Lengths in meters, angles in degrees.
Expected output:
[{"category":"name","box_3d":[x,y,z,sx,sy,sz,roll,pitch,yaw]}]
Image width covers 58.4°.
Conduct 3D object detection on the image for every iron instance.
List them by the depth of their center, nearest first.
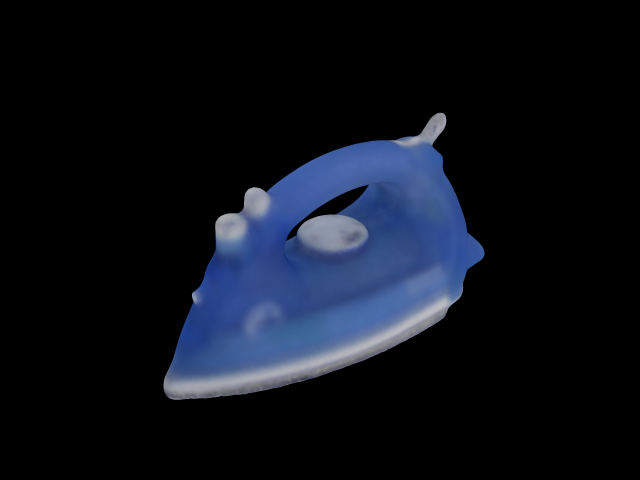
[{"category":"iron","box_3d":[0.004,0.001,0.400,0.259,0.141,0.118,-22,36,-33]}]
